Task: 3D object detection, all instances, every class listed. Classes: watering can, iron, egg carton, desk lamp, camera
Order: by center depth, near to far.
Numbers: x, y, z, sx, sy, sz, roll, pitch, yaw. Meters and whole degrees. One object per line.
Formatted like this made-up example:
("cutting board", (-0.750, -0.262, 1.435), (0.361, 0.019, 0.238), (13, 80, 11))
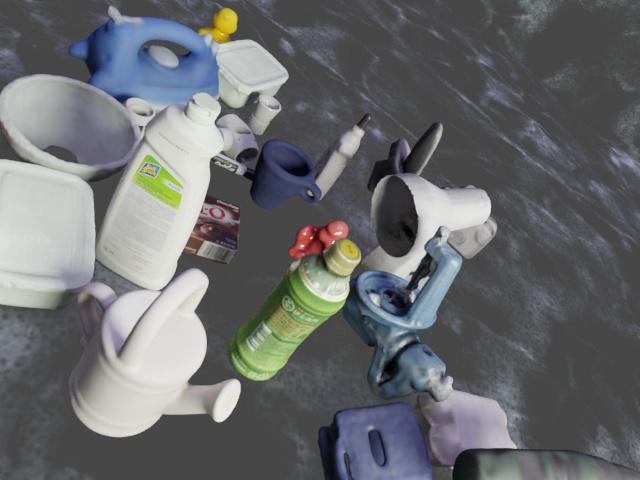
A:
("watering can", (-0.151, 0.100, 0.533), (0.173, 0.193, 0.101), (29, 38, -15))
("egg carton", (0.196, 0.262, 0.774), (0.151, 0.069, 0.107), (19, 42, -26))
("desk lamp", (0.151, -0.007, 0.891), (0.204, 0.213, 0.117), (3, 50, -39))
("iron", (-0.240, -0.285, 0.896), (0.259, 0.141, 0.118), (-9, 58, -46))
("camera", (0.301, -0.058, 1.169), (0.143, 0.100, 0.137), (46, 37, 8))

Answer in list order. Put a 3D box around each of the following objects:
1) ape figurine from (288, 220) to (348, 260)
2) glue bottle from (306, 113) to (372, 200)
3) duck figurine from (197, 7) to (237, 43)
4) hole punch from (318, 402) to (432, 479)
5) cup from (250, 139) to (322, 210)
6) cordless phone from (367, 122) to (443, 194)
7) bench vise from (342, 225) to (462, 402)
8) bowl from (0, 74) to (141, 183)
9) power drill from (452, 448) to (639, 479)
("ape figurine", (0.008, 0.003, 0.857), (0.076, 0.092, 0.077), (1, 51, -40))
("glue bottle", (0.036, -0.147, 0.969), (0.037, 0.173, 0.078), (28, 38, -15))
("duck figurine", (-0.192, -0.406, 1.110), (0.078, 0.086, 0.104), (26, 39, -18))
("hole punch", (0.061, 0.247, 0.654), (0.101, 0.091, 0.108), (14, 44, -31))
("cup", (-0.057, -0.084, 0.888), (0.117, 0.094, 0.092), (45, 37, 6))
("cordless phone", (0.183, -0.162, 1.103), (0.094, 0.184, 0.147), (31, 37, -12))
("bench vise", (0.135, 0.097, 0.764), (0.207, 0.219, 0.122), (51, 38, 14))
("bowl", (-0.318, -0.127, 0.721), (0.168, 0.074, 0.167), (24, 40, -21))
("power drill", (0.220, 0.295, 0.644), (0.230, 0.208, 0.075), (19, 41, -26))
